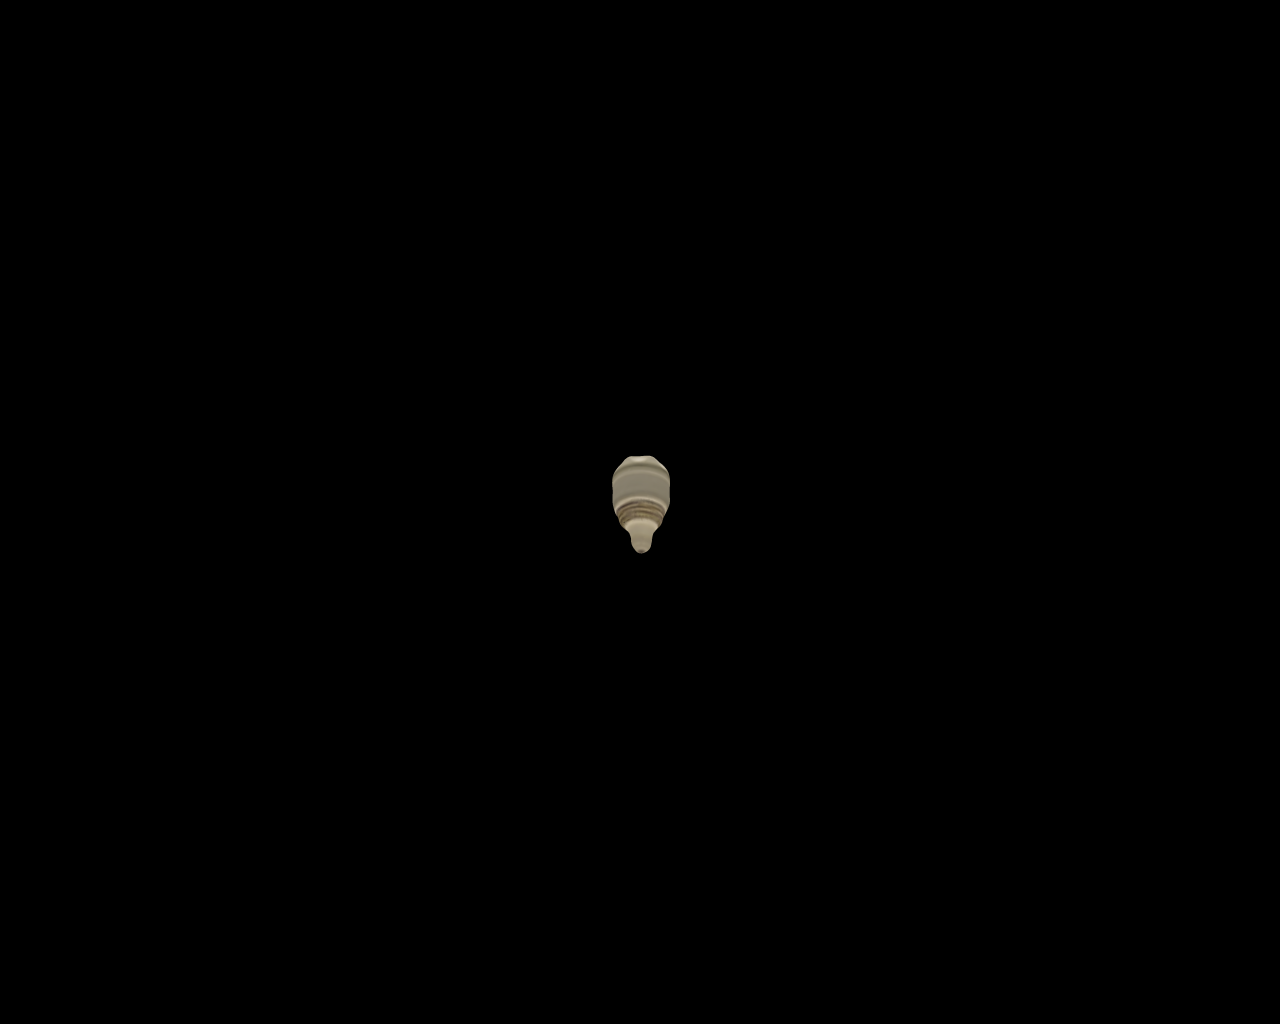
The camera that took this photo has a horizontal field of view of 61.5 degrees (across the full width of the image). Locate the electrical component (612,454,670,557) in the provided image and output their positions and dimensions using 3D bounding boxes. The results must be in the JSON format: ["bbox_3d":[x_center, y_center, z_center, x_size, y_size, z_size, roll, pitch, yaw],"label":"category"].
[{"bbox_3d":[0.001,-0.003,0.650,0.035,0.061,0.035,0,-30,0],"label":"electrical component"}]
